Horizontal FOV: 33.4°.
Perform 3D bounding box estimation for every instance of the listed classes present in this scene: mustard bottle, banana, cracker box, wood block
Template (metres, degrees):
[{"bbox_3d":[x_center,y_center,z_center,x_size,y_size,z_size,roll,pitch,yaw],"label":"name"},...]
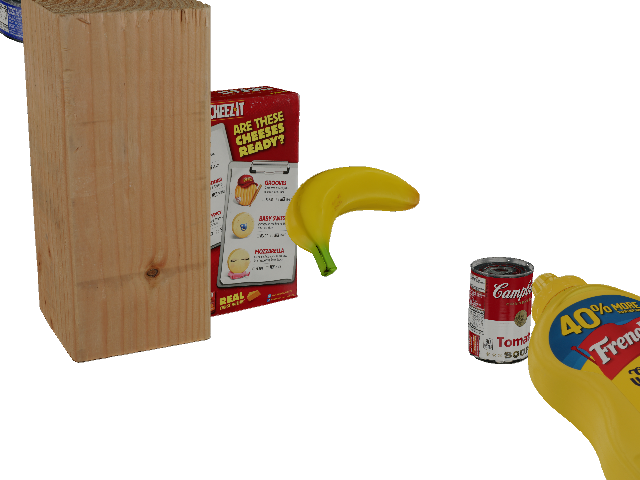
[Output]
[{"bbox_3d":[0.176,0.077,0.620,0.096,0.058,0.192,-14,35,-13],"label":"mustard bottle"},{"bbox_3d":[0.020,-0.027,0.853,0.037,0.069,0.197,-35,1,32],"label":"banana"},{"bbox_3d":[-0.105,-0.036,1.044,0.163,0.214,0.072,-11,20,-34],"label":"cracker box"},{"bbox_3d":[-0.122,-0.043,0.646,0.090,0.206,0.090,-8,24,-26],"label":"wood block"}]

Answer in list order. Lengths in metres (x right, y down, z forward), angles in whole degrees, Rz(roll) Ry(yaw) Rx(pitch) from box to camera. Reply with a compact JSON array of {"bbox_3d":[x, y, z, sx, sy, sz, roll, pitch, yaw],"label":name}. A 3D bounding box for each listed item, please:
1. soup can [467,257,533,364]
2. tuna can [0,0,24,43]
[{"bbox_3d":[0.196,0.076,1.166,0.068,0.102,0.068,0,15,0],"label":"soup can"},{"bbox_3d":[-0.208,-0.181,0.819,0.086,0.034,0.086,5,35,-4],"label":"tuna can"}]
